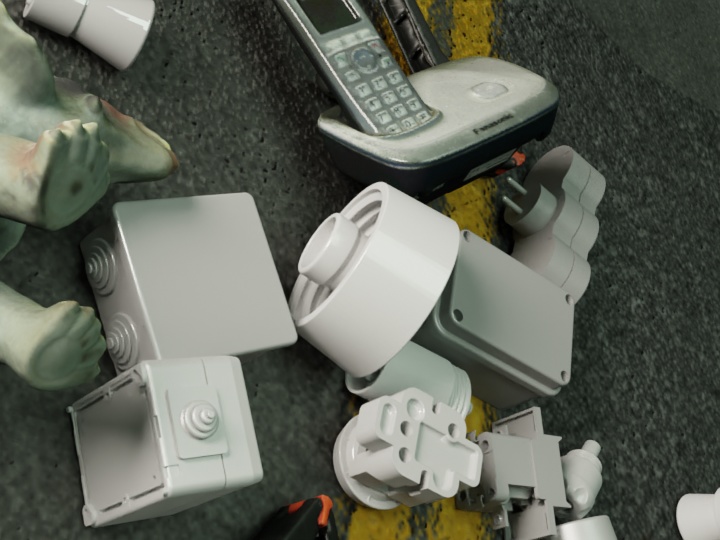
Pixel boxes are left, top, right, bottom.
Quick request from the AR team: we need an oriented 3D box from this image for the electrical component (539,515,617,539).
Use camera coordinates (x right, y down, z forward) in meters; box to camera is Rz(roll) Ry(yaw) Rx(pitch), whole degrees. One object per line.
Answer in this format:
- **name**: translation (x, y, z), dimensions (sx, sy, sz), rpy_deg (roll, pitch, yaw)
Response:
- **electrical component**: translation (0.140, 0.185, 0.682), dimensions (0.055, 0.055, 0.047), rpy_deg (4, 64, -40)

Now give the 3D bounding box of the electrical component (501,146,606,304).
- **electrical component**: translation (0.131, -0.039, 0.783), dimensions (0.074, 0.052, 0.138), rpy_deg (36, 50, -22)

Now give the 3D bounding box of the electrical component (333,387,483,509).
- **electrical component**: translation (0.022, 0.105, 0.616), dimensions (0.078, 0.057, 0.058), rpy_deg (31, 52, -26)

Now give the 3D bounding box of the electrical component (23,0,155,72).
- **electrical component**: translation (-0.153, -0.144, 0.599), dimensions (0.065, 0.044, 0.044), rpy_deg (22, 56, -26)

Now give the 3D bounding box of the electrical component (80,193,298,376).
- **electrical component**: translation (-0.092, 0.011, 0.570), dimensions (0.100, 0.048, 0.099), rpy_deg (-9, 75, -43)

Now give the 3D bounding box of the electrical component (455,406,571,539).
- **electrical component**: translation (0.093, 0.129, 0.677), dimensions (0.064, 0.042, 0.081), rpy_deg (14, 60, -34)

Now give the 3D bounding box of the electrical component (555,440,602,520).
- **electrical component**: translation (0.147, 0.138, 0.724), dimensions (0.035, 0.035, 0.061), rpy_deg (52, 44, -8)

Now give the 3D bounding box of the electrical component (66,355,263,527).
- **electrical component**: translation (-0.087, 0.079, 0.507), dimensions (0.061, 0.096, 0.061), rpy_deg (0, 70, -41)

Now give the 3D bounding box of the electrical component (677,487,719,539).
- **electrical component**: translation (0.270, 0.182, 0.793), dimensions (0.045, 0.055, 0.045), rpy_deg (19, 58, -33)

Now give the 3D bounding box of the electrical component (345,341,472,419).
- **electrical component**: translation (0.036, 0.070, 0.655), dimensions (0.081, 0.043, 0.043), rpy_deg (29, 53, -28)

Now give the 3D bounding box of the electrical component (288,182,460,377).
- **electrical component**: translation (0.000, 0.000, 0.617), dimensions (0.060, 0.108, 0.108), rpy_deg (34, 51, -17)

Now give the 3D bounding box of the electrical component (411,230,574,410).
- **electrical component**: translation (0.082, 0.033, 0.703), dimensions (0.113, 0.057, 0.078), rpy_deg (30, 53, -27)
